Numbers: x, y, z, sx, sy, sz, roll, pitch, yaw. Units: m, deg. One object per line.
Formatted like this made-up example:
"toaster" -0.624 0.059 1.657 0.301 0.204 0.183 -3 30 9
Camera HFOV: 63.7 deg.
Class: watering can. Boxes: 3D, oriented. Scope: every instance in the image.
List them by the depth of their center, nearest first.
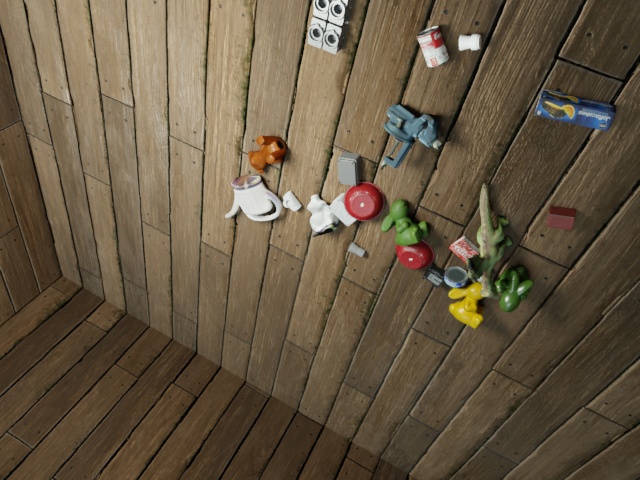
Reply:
"watering can" -0.321 -0.177 2.250 0.347 0.106 0.220 -1 124 33

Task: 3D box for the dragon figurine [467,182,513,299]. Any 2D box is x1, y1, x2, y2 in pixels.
"dragon figurine" 0.563 0.031 1.765 0.122 0.248 0.403 0 127 37

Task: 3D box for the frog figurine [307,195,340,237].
"frog figurine" 0.006 -0.107 2.124 0.135 0.123 0.161 -40 63 53
